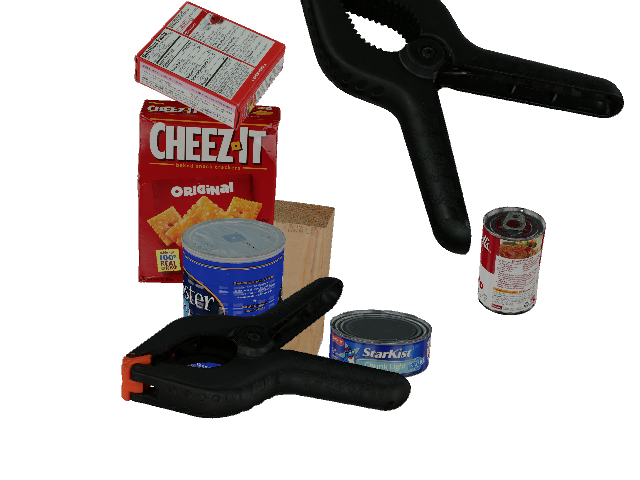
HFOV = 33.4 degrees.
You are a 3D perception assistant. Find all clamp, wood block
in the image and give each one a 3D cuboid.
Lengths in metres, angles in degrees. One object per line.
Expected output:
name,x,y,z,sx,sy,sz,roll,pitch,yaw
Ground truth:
clamp,0.059,-0.095,0.644,0.210,0.164,0.036,37,-30,11
wood block,-0.038,0.058,1.491,0.090,0.206,0.090,7,21,6
clamp,-0.040,0.066,0.666,0.171,0.039,0.120,0,28,-16

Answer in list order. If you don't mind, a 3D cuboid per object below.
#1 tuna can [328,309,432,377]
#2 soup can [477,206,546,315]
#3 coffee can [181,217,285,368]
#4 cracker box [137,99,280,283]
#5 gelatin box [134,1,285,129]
tuna can,0.050,0.086,0.896,0.086,0.034,0.086,2,13,-1
soup can,0.211,0.023,1.181,0.068,0.102,0.068,-1,32,0
coffee can,-0.088,0.060,1.076,0.103,0.140,0.103,2,22,-1
cracker box,-0.135,-0.054,1.283,0.164,0.214,0.072,3,22,-4
gelatin box,-0.082,-0.131,0.789,0.089,0.073,0.030,25,-35,10
